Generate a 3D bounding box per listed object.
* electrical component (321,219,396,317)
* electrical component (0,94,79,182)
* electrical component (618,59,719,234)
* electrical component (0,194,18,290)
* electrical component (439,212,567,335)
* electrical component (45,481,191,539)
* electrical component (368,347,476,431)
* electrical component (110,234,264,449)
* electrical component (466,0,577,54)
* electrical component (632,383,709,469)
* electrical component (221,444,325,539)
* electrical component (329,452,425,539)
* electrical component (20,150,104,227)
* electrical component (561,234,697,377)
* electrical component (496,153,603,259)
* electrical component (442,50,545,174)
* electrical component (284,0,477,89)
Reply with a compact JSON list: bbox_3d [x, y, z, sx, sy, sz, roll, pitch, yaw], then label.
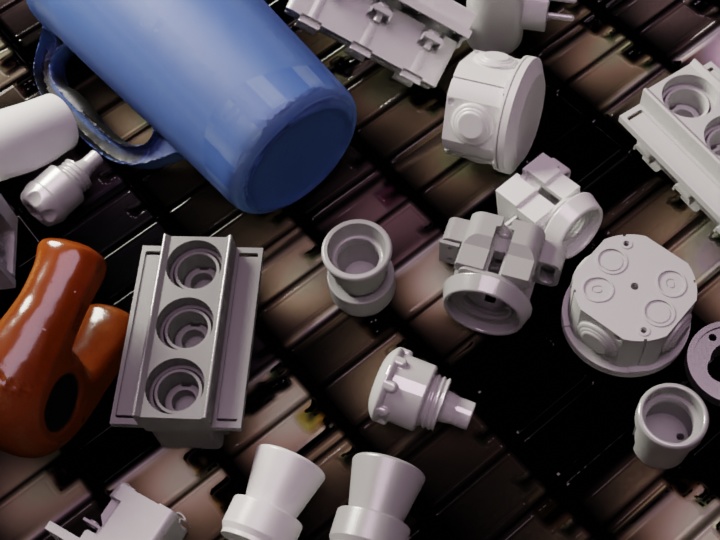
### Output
[{"bbox_3d":[0.000,0.000,0.694,0.045,0.055,0.045,-2,61,4],"label":"electrical component"},{"bbox_3d":[-0.256,-0.092,0.769,0.079,0.043,0.077,3,28,42],"label":"electrical component"},{"bbox_3d":[0.239,-0.071,0.708,0.079,0.063,0.121,-31,63,-12],"label":"electrical component"},{"bbox_3d":[-0.289,-0.044,0.688,0.089,0.150,0.061,-7,62,1],"label":"electrical component"},{"bbox_3d":[0.085,0.004,0.683,0.078,0.058,0.057,15,60,13],"label":"electrical component"},{"bbox_3d":[-0.136,0.162,0.624,0.081,0.042,0.063,24,62,16],"label":"electrical component"},{"bbox_3d":[0.039,0.078,0.655,0.062,0.048,0.048,21,65,8],"label":"electrical component"},{"bbox_3d":[-0.103,0.046,0.673,0.079,0.063,0.121,1,61,6],"label":"electrical component"},{"bbox_3d":[0.117,-0.194,0.779,0.079,0.077,0.044,10,63,9],"label":"electrical component"},{"bbox_3d":[0.180,0.093,0.631,0.040,0.046,0.040,-2,61,4],"label":"electrical component"},{"bbox_3d":[-0.051,0.136,0.629,0.045,0.045,0.055,19,65,14],"label":"electrical component"},{"bbox_3d":[0.010,0.139,0.622,0.045,0.045,0.055,13,63,12],"label":"electrical component"},{"bbox_3d":[-0.207,-0.061,0.758,0.035,0.035,0.061,34,67,21],"label":"electrical component"},{"bbox_3d":[0.168,0.022,0.670,0.080,0.051,0.080,-2,61,4],"label":"electrical component"},{"bbox_3d":[0.126,-0.039,0.711,0.066,0.048,0.055,-38,57,-15],"label":"electrical component"},{"bbox_3d":[0.092,-0.109,0.734,0.051,0.080,0.080,17,64,19],"label":"electrical component"},{"bbox_3d":[0.012,-0.181,0.765,0.121,0.078,0.063,27,94,-10],"label":"electrical component"}]
